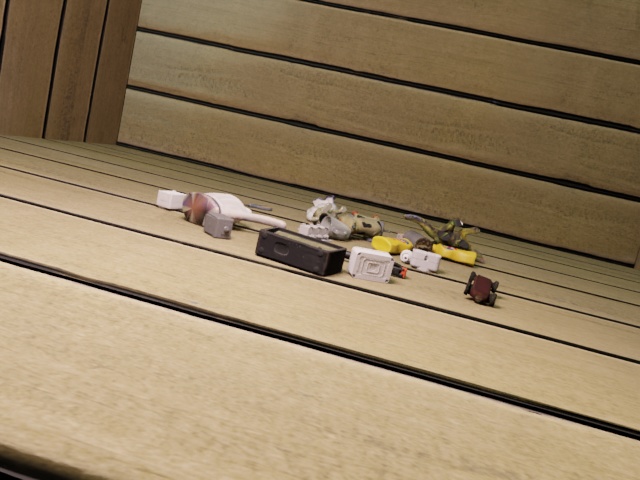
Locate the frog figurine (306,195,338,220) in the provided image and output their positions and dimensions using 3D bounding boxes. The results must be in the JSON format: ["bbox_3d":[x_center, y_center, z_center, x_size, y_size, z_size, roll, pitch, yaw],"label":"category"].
[{"bbox_3d":[0.007,-0.117,2.333,0.137,0.120,0.163,8,42,15],"label":"frog figurine"}]

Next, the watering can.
[{"bbox_3d":[-0.298,-0.091,1.683,0.349,0.103,0.225,17,11,28],"label":"watering can"}]

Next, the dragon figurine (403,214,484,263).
[{"bbox_3d":[0.518,0.001,2.182,0.410,0.124,0.238,21,-24,1],"label":"dragon figurine"}]
